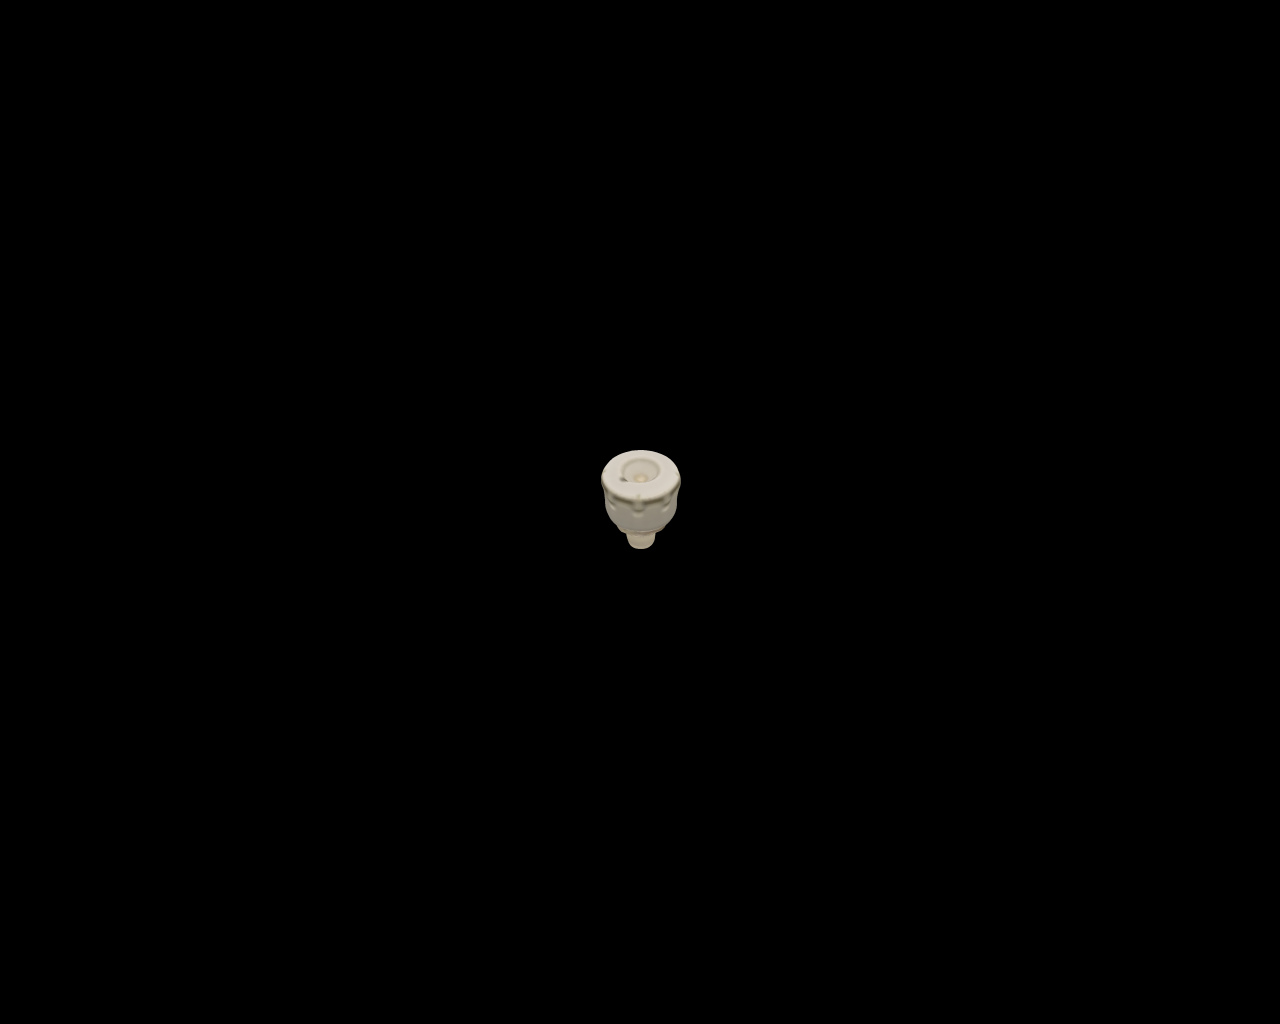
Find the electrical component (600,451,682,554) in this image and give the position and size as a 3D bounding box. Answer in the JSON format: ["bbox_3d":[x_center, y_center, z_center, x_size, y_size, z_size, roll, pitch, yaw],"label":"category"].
[{"bbox_3d":[0.001,-0.003,0.650,0.048,0.062,0.048,0,42,0],"label":"electrical component"}]
